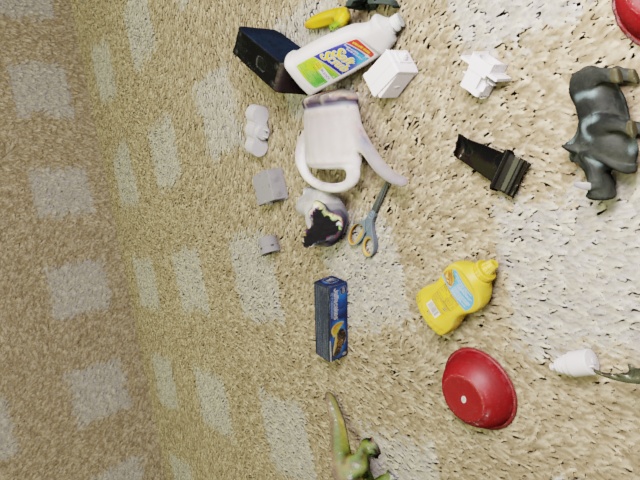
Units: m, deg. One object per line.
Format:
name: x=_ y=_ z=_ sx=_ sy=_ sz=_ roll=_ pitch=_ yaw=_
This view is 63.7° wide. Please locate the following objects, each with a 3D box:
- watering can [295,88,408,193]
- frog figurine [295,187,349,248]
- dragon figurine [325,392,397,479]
watering can: x=0.055 y=-0.211 z=1.101 sx=0.348 sy=0.104 sz=0.223 roll=9 pitch=105 yaw=50
frog figurine: x=0.004 y=-0.062 z=1.234 sx=0.162 sy=0.123 sz=0.135 roll=-98 pitch=4 yaw=-66
dragon figurine: x=0.043 y=0.591 z=1.221 sx=0.416 sy=0.245 sz=0.119 roll=53 pitch=141 yaw=25
